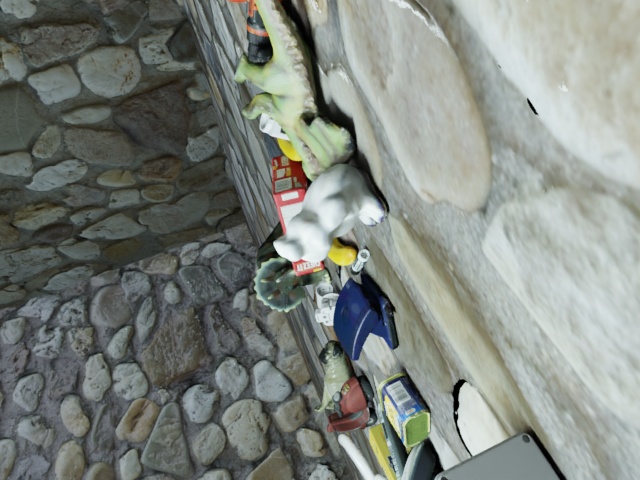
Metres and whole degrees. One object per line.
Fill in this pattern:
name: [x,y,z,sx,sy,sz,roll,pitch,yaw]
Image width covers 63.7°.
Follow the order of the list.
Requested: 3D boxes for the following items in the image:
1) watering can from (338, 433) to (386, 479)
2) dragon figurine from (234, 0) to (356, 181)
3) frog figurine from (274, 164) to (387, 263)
watering can: [0.165,0.621,1.207,0.352,0.105,0.220,35,147,52]
dragon figurine: [-0.020,-0.217,0.781,0.245,0.123,0.403,48,165,17]
frog figurine: [0.002,-0.037,0.736,0.138,0.160,0.121,-148,40,-71]
